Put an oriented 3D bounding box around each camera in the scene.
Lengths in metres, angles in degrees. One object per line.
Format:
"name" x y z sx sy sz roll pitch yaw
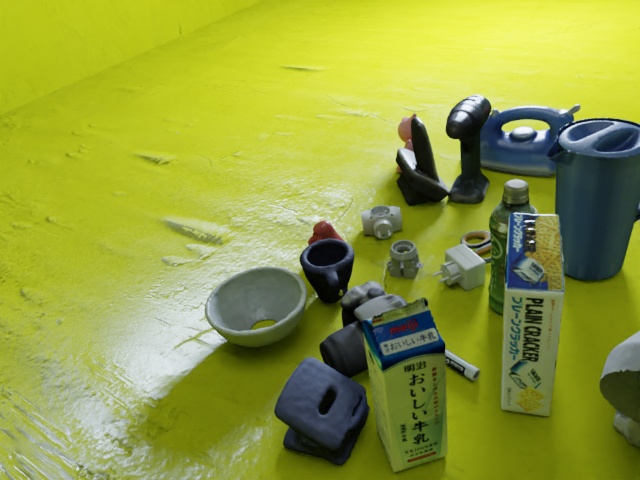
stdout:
"camera" 0.062 0.134 0.848 0.137 0.101 0.142 -23 36 -18

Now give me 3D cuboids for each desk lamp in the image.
"desk lamp" 0.392 0.148 0.640 0.117 0.214 0.204 16 42 33

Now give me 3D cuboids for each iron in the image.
"iron" 0.430 -0.228 1.233 0.257 0.142 0.119 7 38 24

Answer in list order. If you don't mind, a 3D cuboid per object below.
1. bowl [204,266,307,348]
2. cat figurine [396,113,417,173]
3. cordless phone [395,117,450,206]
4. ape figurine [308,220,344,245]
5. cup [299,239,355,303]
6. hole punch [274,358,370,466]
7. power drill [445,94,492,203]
"bowl" -0.097 0.120 0.933 0.167 0.075 0.167 -7 35 5
"cat figurine" 0.209 -0.232 1.318 0.067 0.118 0.128 0 36 15
"cordless phone" 0.206 -0.180 1.185 0.094 0.185 0.147 -14 35 -5
"ape figurine" 0.010 0.004 1.056 0.076 0.092 0.077 -12 35 -2
"cup" 0.020 0.066 0.961 0.091 0.095 0.117 -12 35 -3
"hole punch" 0.006 0.219 0.749 0.100 0.091 0.109 8 39 25
"power drill" 0.297 -0.184 1.147 0.075 0.209 0.230 7 38 23
